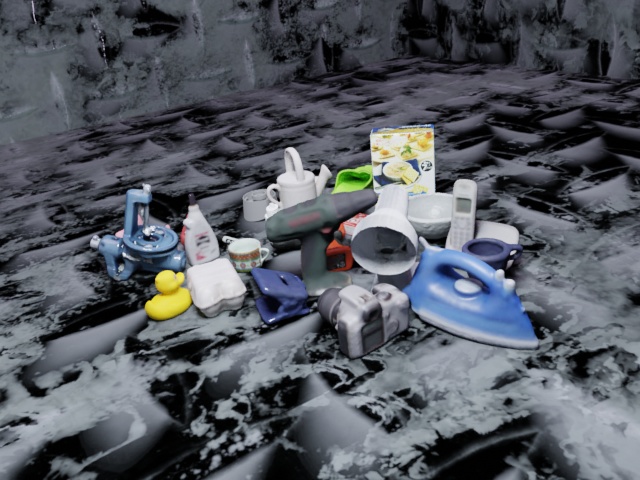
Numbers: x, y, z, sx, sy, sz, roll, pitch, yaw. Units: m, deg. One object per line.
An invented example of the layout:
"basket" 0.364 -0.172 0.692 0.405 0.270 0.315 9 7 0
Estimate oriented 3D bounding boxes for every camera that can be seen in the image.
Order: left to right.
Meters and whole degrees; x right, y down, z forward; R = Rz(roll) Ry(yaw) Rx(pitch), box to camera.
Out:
"camera" 0.069 0.121 1.031 0.143 0.101 0.136 -23 31 -30

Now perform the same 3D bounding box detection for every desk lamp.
"desk lamp" 0.137 0.015 1.103 0.117 0.214 0.203 1 27 16

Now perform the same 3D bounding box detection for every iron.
"iron" 0.269 0.086 1.010 0.119 0.142 0.257 -28 33 -36

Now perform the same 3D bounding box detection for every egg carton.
"egg carton" -0.217 0.095 1.186 0.107 0.069 0.150 -16 28 -18

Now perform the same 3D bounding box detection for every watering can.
"watering can" -0.055 -0.152 1.506 0.173 0.194 0.100 -27 33 -35

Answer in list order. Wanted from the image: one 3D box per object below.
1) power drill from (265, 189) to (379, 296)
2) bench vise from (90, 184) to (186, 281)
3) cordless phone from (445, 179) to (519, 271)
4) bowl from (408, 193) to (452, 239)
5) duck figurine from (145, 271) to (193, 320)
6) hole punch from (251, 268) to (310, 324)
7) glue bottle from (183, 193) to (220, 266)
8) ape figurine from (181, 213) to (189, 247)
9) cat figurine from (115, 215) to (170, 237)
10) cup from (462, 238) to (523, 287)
"power drill" 0.011 0.004 1.159 0.229 0.209 0.075 -7 26 0
"bench vise" -0.420 -0.013 1.282 0.207 0.220 0.121 -11 27 -9
"cordless phone" 0.334 -0.031 1.181 0.147 0.185 0.094 7 30 26
"bowl" 0.266 -0.048 1.357 0.167 0.075 0.167 -5 26 3
"duck figurine" -0.313 0.106 1.168 0.077 0.086 0.105 15 34 37
"hole punch" -0.078 0.097 1.125 0.101 0.091 0.108 -15 27 -16
"glue bottle" -0.284 -0.027 1.332 0.078 0.173 0.037 -25 32 -32
"ape figurine" -0.313 -0.025 1.426 0.078 0.092 0.076 -14 27 -14
"cat figurine" -0.417 -0.005 1.381 0.128 0.118 0.067 -7 26 -2
"cup" 0.334 0.053 1.114 0.118 0.095 0.091 -8 26 -3
